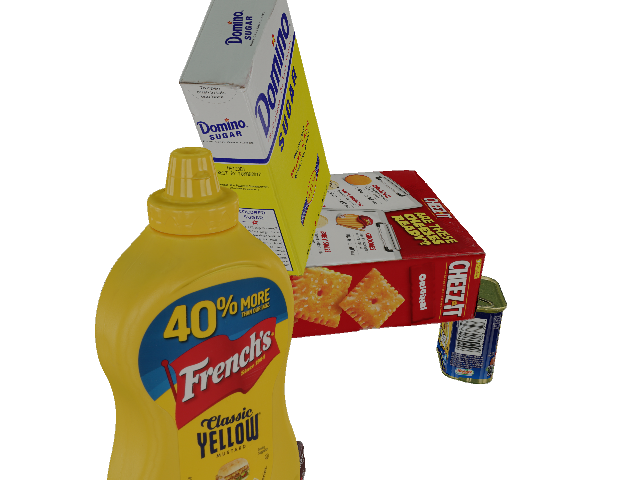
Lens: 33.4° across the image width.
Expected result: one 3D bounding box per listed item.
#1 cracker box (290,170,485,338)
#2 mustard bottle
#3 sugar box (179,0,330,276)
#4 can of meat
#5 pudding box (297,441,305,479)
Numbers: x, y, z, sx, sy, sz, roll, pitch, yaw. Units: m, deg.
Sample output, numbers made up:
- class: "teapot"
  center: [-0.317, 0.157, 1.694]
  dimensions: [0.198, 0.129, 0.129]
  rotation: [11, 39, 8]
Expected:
- class: "cracker box"
  center: [0.003, 0.009, 0.879]
  dimensions: [0.213, 0.072, 0.164]
  rotation: [-4, 29, -15]
- class: "mustard bottle"
  center: [-0.056, 0.051, 0.499]
  dimensions: [0.096, 0.192, 0.058]
  rotation: [-13, 21, -33]
- class: "sugar box"
  center: [-0.035, -0.066, 0.669]
  dimensions: [0.048, 0.093, 0.176]
  rotation: [5, -36, 13]
- class: "can of meat"
  center: [0.152, 0.089, 1.093]
  dimensions: [0.057, 0.084, 0.102]
  rotation: [7, 16, 0]
- class: "pudding box"
  center: [-0.072, 0.169, 0.706]
  dimensions: [0.113, 0.039, 0.090]
  rotation: [3, 29, 7]
